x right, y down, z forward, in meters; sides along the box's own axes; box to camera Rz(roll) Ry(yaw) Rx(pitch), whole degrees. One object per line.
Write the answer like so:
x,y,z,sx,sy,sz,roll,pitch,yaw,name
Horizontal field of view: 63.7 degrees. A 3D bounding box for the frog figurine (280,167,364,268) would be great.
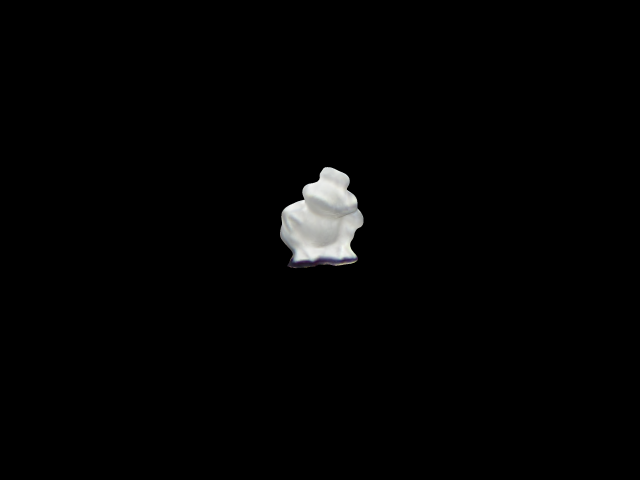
0.003,-0.043,0.850,0.137,0.158,0.124,3,13,11,frog figurine
